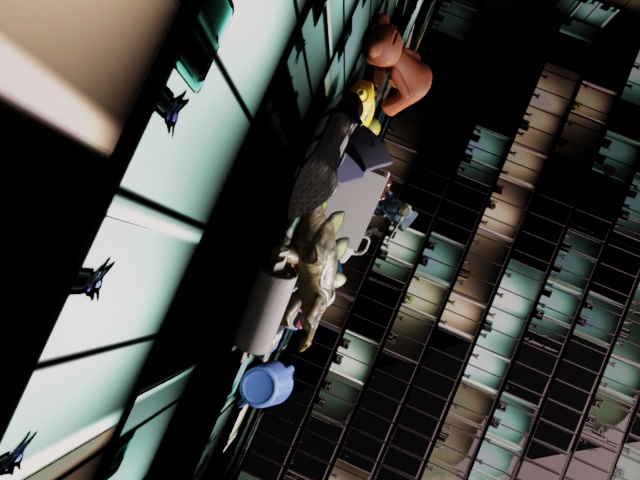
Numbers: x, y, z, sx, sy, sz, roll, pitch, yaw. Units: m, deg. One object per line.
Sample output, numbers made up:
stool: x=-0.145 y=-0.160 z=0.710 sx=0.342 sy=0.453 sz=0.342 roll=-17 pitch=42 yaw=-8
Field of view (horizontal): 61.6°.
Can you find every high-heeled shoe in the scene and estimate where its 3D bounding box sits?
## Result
high-heeled shoe: x=-0.003 y=-0.161 z=0.986 sx=0.248 sy=0.086 sz=0.145 roll=-50 pitch=-150 yaw=13

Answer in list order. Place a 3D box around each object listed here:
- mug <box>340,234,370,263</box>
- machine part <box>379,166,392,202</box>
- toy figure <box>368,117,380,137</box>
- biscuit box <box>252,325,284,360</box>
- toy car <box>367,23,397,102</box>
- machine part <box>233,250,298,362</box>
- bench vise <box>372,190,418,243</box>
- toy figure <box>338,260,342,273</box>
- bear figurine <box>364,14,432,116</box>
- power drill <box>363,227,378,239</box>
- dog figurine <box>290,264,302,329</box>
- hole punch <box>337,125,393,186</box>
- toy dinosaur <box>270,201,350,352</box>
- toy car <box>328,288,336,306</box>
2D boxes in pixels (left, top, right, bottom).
mug: x=0.072 y=0.009 z=1.437 sx=0.081 sy=0.109 sz=0.107 roll=-90 pitch=-159 yaw=-63
machine part: x=0.100 y=-0.168 z=1.302 sx=0.056 sy=0.179 sz=0.179 roll=-22 pitch=-151 yaw=41
toy figure: x=0.104 y=-0.257 z=1.465 sx=0.089 sy=0.082 sz=0.180 roll=-46 pitch=160 yaw=-46
biscuit box: x=-0.133 y=0.231 z=1.270 sx=0.202 sy=0.063 sz=0.059 roll=36 pitch=78 yaw=-85
toy car: x=0.141 y=-0.420 z=1.283 sx=0.202 sy=0.053 sz=0.089 roll=98 pitch=5 yaw=-60
machine part: x=-0.103 y=0.125 z=0.999 sx=0.079 sy=0.079 sz=0.243 roll=-54 pitch=165 yaw=-71
bench vise: x=0.144 y=-0.122 z=1.441 sx=0.129 sy=0.240 sz=0.224 roll=-46 pitch=-156 yaw=8
toy figure: x=0.013 y=0.049 z=1.357 sx=0.155 sy=0.064 sz=0.057 roll=-126 pitch=-156 yaw=-60
bear figurine: x=0.147 y=-0.374 z=1.154 sx=0.132 sy=0.195 sz=0.120 roll=-12 pitch=-121 yaw=48
power drill: x=0.096 y=-0.105 z=1.624 sx=0.086 sy=0.207 sz=0.232 roll=-24 pitch=170 yaw=-18
dog figurine: x=-0.053 y=0.106 z=1.321 sx=0.191 sy=0.109 sz=0.219 roll=-61 pitch=170 yaw=-47
hole punch: x=0.073 y=-0.178 z=1.065 sx=0.142 sy=0.092 sz=0.115 roll=-24 pitch=98 yaw=-47
toy dinosaur: x=-0.013 y=0.019 z=1.115 sx=0.198 sy=0.105 sz=0.470 roll=-34 pitch=133 yaw=-60
toy car: x=-0.013 y=0.091 z=1.473 sx=0.073 sy=0.056 sz=0.201 roll=-48 pitch=120 yaw=-48
